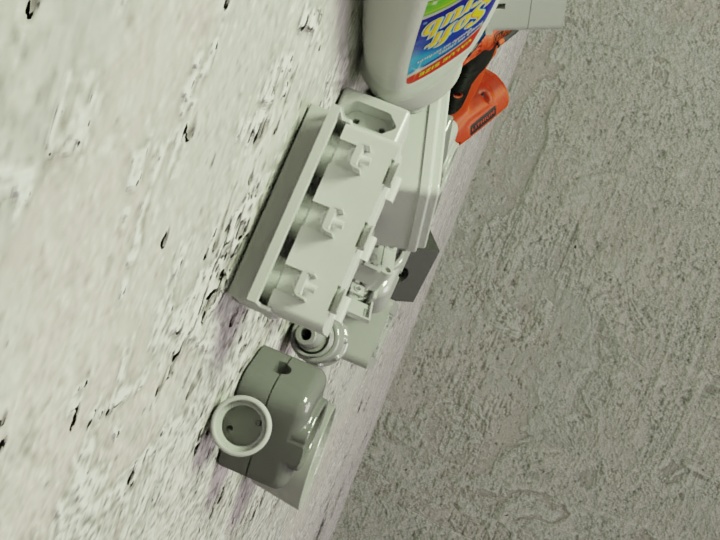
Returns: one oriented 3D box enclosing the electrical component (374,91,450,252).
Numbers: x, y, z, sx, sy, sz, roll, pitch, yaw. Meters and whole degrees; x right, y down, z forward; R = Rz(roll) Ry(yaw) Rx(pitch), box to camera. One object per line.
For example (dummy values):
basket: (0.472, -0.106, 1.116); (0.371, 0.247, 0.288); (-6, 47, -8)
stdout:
electrical component: (0.033, -0.085, 0.831); (0.108, 0.056, 0.108); (97, 1, -67)

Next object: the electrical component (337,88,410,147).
electrical component: (-0.004, -0.066, 0.728); (0.075, 0.047, 0.083); (90, 23, -75)

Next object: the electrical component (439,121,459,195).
electrical component: (0.060, -0.109, 1.065); (0.095, 0.059, 0.053); (105, 10, -48)

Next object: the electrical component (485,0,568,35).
electrical component: (0.112, -0.258, 0.683); (0.186, 0.060, 0.105); (90, -2, -49)

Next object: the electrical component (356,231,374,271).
electrical component: (-0.024, -0.005, 0.789); (0.043, 0.043, 0.081); (103, 11, -54)

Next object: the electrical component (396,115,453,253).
electrical component: (0.035, -0.084, 0.954); (0.108, 0.056, 0.108); (86, 26, -75)

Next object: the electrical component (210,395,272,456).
electrical component: (-0.079, 0.105, 0.726); (0.046, 0.040, 0.040); (107, 6, -82)

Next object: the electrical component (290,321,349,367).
electrical component: (-0.037, 0.055, 0.884); (0.062, 0.048, 0.048); (32, 80, -77)

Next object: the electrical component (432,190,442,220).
electrical component: (0.058, -0.070, 1.213); (0.080, 0.051, 0.080); (22, 90, -84)

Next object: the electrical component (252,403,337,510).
electrical component: (-0.055, 0.162, 0.974); (0.099, 0.064, 0.099); (-54, 156, -38)

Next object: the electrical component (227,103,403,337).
electrical component: (-0.023, -0.027, 0.638); (0.078, 0.063, 0.121); (74, 39, -80)

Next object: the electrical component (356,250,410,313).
electrical component: (0.016, -0.014, 1.043); (0.059, 0.054, 0.095); (96, 18, -68)

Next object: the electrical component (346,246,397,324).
electrical component: (0.000, 0.000, 0.912); (0.063, 0.042, 0.081); (-55, -163, 43)

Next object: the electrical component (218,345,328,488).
electrical component: (-0.062, 0.111, 0.796); (0.053, 0.059, 0.095); (-58, 168, -57)

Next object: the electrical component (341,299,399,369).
electrical component: (-0.002, 0.058, 1.122); (0.113, 0.057, 0.078); (46, 67, -83)
